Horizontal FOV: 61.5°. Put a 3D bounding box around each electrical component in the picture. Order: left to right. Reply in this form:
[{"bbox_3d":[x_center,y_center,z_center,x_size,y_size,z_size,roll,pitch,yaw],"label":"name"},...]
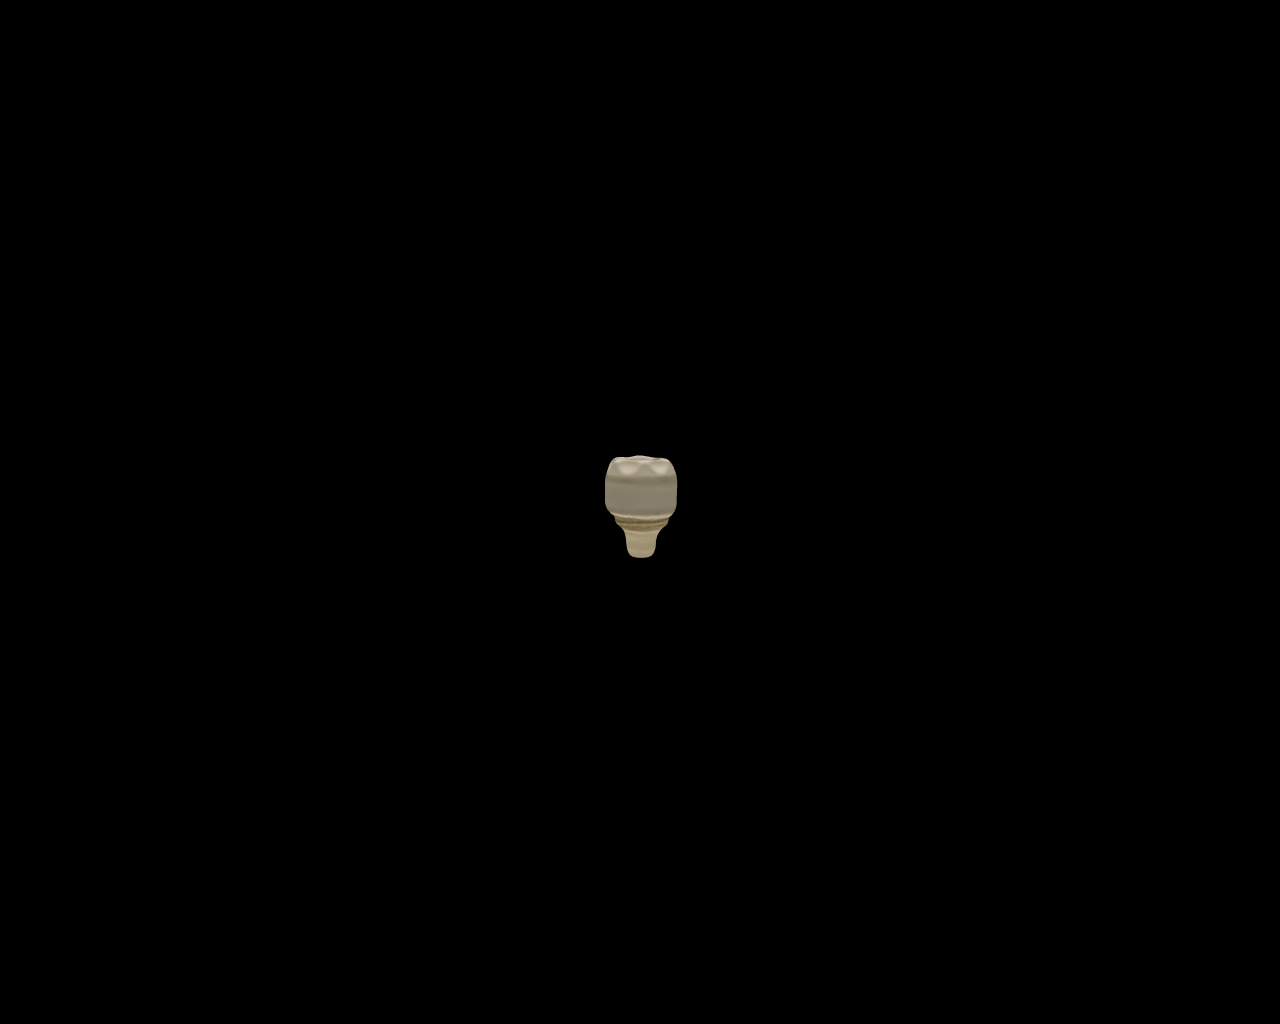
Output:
[{"bbox_3d":[0.001,-0.003,0.650,0.043,0.062,0.043,0,7,0],"label":"electrical component"}]
